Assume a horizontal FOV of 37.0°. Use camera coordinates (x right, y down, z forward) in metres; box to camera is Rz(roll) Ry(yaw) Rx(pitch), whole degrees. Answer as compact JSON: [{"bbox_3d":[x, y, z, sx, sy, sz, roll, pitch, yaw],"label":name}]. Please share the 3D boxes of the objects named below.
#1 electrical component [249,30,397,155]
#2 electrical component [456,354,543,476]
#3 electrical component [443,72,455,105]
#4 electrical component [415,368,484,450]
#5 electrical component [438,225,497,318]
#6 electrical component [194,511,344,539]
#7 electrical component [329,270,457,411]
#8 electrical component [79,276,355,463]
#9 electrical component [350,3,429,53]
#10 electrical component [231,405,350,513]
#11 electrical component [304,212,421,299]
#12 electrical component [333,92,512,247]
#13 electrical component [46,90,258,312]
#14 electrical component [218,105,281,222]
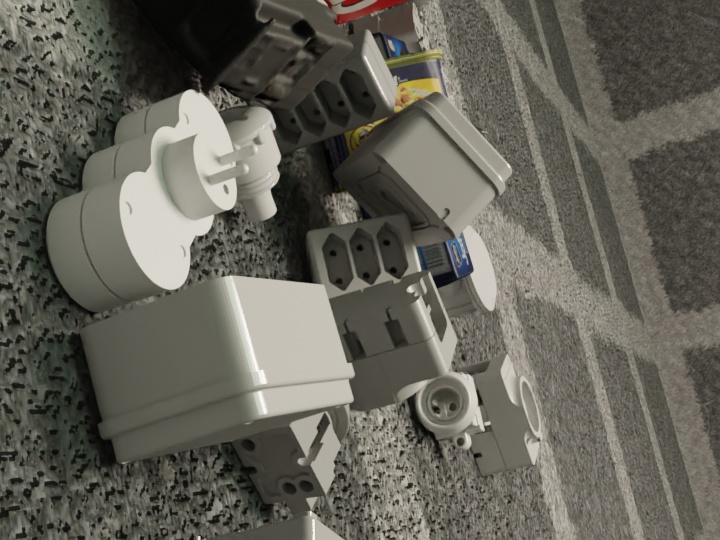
[{"bbox_3d":[-0.022,-0.126,0.710,0.075,0.083,0.047,-82,149,-51],"label":"electrical component"},{"bbox_3d":[0.122,0.125,0.938,0.050,0.056,0.089,-45,117,-69],"label":"electrical component"},{"bbox_3d":[0.052,-0.153,0.967,0.044,0.065,0.044,-17,90,-71],"label":"electrical component"},{"bbox_3d":[0.069,0.104,0.826,0.055,0.048,0.066,41,36,-70],"label":"electrical component"},{"bbox_3d":[0.086,0.003,0.950,0.080,0.051,0.080,-17,90,-71],"label":"electrical component"},{"bbox_3d":[-0.027,0.158,0.484,0.096,0.062,0.061,50,29,-48],"label":"electrical component"},{"bbox_3d":[0.007,0.045,0.633,0.050,0.089,0.055,-62,132,-64],"label":"electrical component"},{"bbox_3d":[-0.058,0.043,0.473,0.113,0.078,0.057,8,63,-69],"label":"electrical component"},{"bbox_3d":[0.028,-0.199,0.944,0.042,0.064,0.081,55,24,-46],"label":"electrical component"},{"bbox_3d":[-0.033,0.084,0.559,0.066,0.048,0.055,65,28,-22],"label":"electrical component"},{"bbox_3d":[0.000,0.000,0.703,0.076,0.066,0.047,111,-33,-76],"label":"electrical component"},{"bbox_3d":[0.039,-0.063,0.699,0.078,0.057,0.113,46,-13,-9],"label":"electrical component"},{"bbox_3d":[-0.081,-0.040,0.487,0.138,0.074,0.052,-76,144,-56],"label":"electrical component"},{"bbox_3d":[-0.064,-0.057,0.597,0.048,0.048,0.062,-75,151,-57],"label":"electrical component"}]
